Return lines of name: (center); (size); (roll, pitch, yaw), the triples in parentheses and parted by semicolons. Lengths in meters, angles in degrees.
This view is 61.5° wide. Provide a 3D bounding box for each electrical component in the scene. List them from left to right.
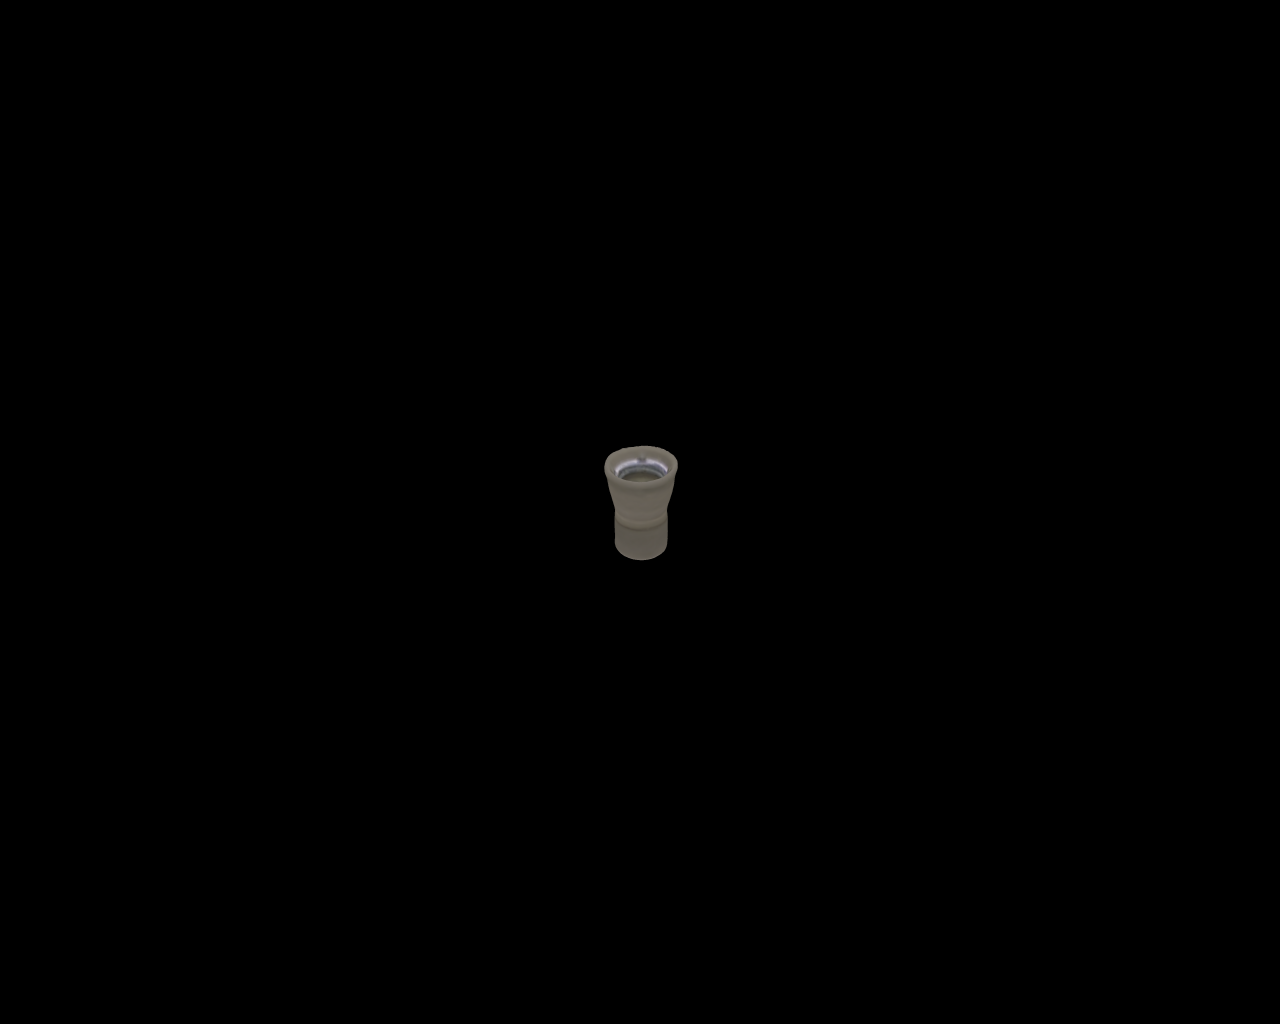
electrical component: (0.001, -0.003, 0.650); (0.044, 0.065, 0.044); (0, 35, 0)
